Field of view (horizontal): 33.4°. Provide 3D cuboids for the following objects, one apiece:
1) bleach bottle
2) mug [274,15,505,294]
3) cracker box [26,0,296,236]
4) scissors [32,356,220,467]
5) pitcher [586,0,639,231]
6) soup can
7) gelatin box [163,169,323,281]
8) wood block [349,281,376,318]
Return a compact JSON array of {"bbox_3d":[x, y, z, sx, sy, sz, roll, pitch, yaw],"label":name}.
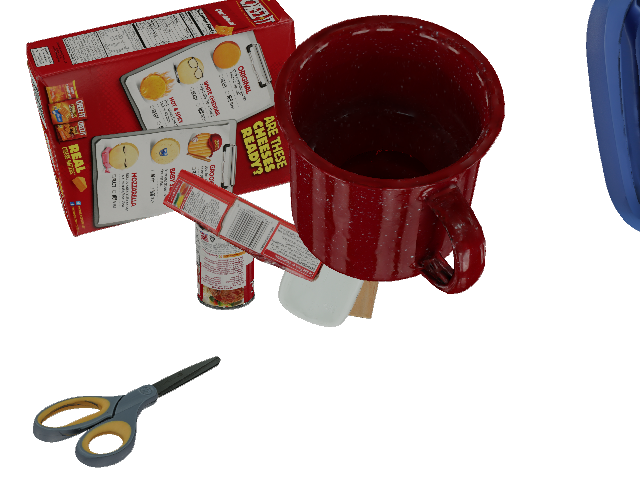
[{"bbox_3d":[0.026,-0.019,1.034,0.068,0.103,0.250,23,26,0],"label":"bleach bottle"},{"bbox_3d":[0.034,-0.027,0.455,0.093,0.117,0.081,-26,-30,-17],"label":"mug"},{"bbox_3d":[-0.128,-0.109,0.913,0.213,0.164,0.072,-16,42,-15],"label":"cracker box"},{"bbox_3d":[-0.153,0.152,0.952,0.201,0.016,0.096,-11,34,-34],"label":"scissors"},{"bbox_3d":[0.226,-0.057,0.594,0.149,0.243,0.145,-6,21,12],"label":"pitcher"},{"bbox_3d":[-0.111,0.020,1.238,0.068,0.102,0.068,1,25,-1],"label":"soup can"},{"bbox_3d":[-0.048,-0.009,0.698,0.089,0.030,0.073,28,0,-40],"label":"gelatin box"},{"bbox_3d":[0.039,-0.017,1.370,0.090,0.206,0.090,9,25,4],"label":"wood block"}]
